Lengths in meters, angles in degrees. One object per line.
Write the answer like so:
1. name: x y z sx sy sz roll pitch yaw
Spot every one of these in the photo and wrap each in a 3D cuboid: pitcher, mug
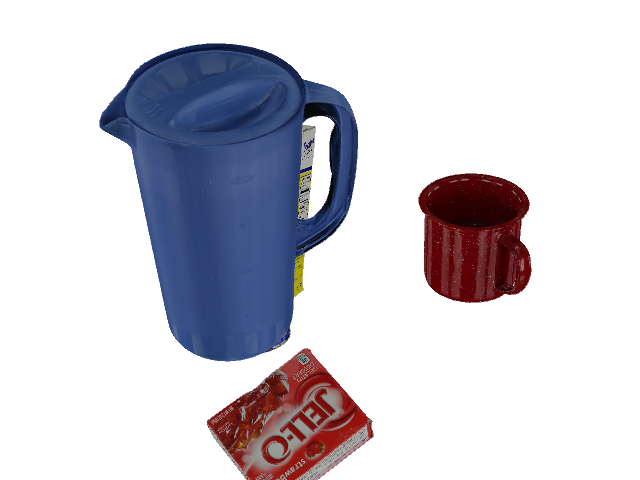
1. pitcher: -0.066 -0.022 0.841 0.149 0.243 0.144 25 48 26
2. mug: 0.138 0.005 0.915 0.093 0.081 0.117 -23 38 -28

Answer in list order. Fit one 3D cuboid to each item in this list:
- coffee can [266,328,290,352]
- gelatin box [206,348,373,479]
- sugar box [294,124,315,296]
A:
1. coffee can: -0.091 0.057 1.334 0.103 0.140 0.103 -2 26 1
2. gelatin box: -0.020 0.127 0.723 0.089 0.073 0.030 -35 -30 -14
3. sugar box: -0.060 -0.033 1.090 0.093 0.176 0.048 8 16 17
